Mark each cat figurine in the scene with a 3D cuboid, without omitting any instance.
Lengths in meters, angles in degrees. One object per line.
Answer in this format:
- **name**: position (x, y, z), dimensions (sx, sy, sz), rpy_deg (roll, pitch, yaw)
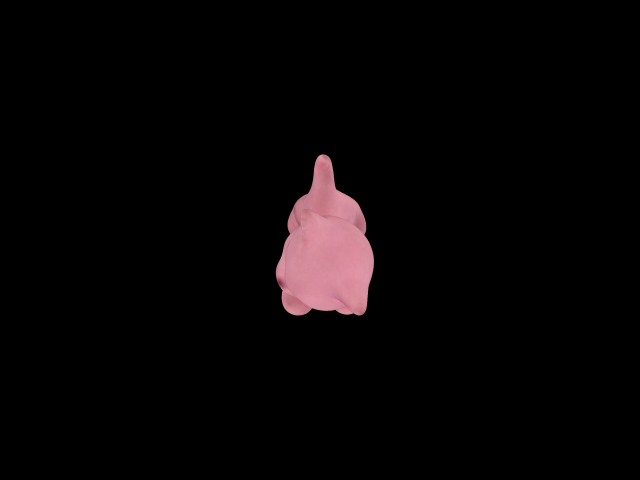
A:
- **cat figurine**: position (0.004, 0.001, 0.400), dimensions (0.067, 0.118, 0.128), rpy_deg (0, 62, 0)
